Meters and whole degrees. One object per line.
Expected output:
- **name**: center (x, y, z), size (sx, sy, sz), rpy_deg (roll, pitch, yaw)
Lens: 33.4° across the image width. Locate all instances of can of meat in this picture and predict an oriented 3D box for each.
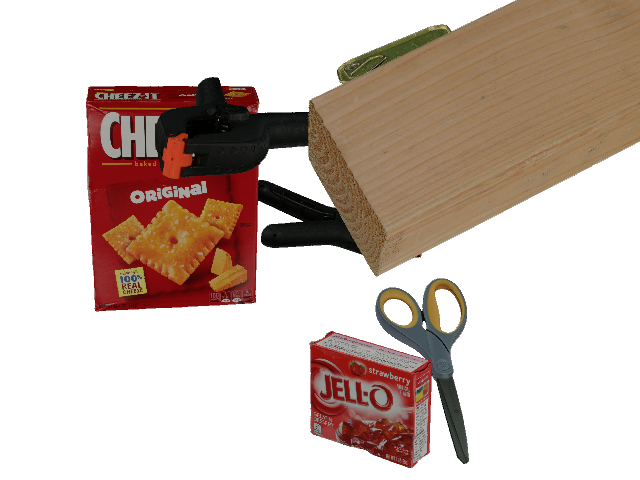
- **can of meat**: center (0.076, -0.123, 0.910), size (0.102, 0.084, 0.057), rpy_deg (-21, 26, 5)

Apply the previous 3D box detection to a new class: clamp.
- **clamp**: center (0.020, -0.012, 1.209), size (0.210, 0.036, 0.164), rpy_deg (14, 21, -6)
- **clamp**: center (-0.073, -0.083, 0.770), size (0.120, 0.039, 0.171), rpy_deg (17, 21, 27)

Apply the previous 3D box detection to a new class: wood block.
- **wood block**: center (0.103, -0.073, 0.630), size (0.206, 0.091, 0.090), rpy_deg (-27, -16, -9)

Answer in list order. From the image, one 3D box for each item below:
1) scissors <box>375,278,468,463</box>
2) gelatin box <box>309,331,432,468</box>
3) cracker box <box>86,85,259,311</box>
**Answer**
- **scissors**: center (0.091, 0.109, 0.968), size (0.096, 0.201, 0.016), rpy_deg (9, -44, 3)
- **gelatin box**: center (0.034, 0.111, 0.753), size (0.089, 0.073, 0.030), rpy_deg (13, 23, 33)
- **cracker box**: center (-0.144, -0.040, 1.050), size (0.164, 0.214, 0.072), rpy_deg (-1, 21, -9)
